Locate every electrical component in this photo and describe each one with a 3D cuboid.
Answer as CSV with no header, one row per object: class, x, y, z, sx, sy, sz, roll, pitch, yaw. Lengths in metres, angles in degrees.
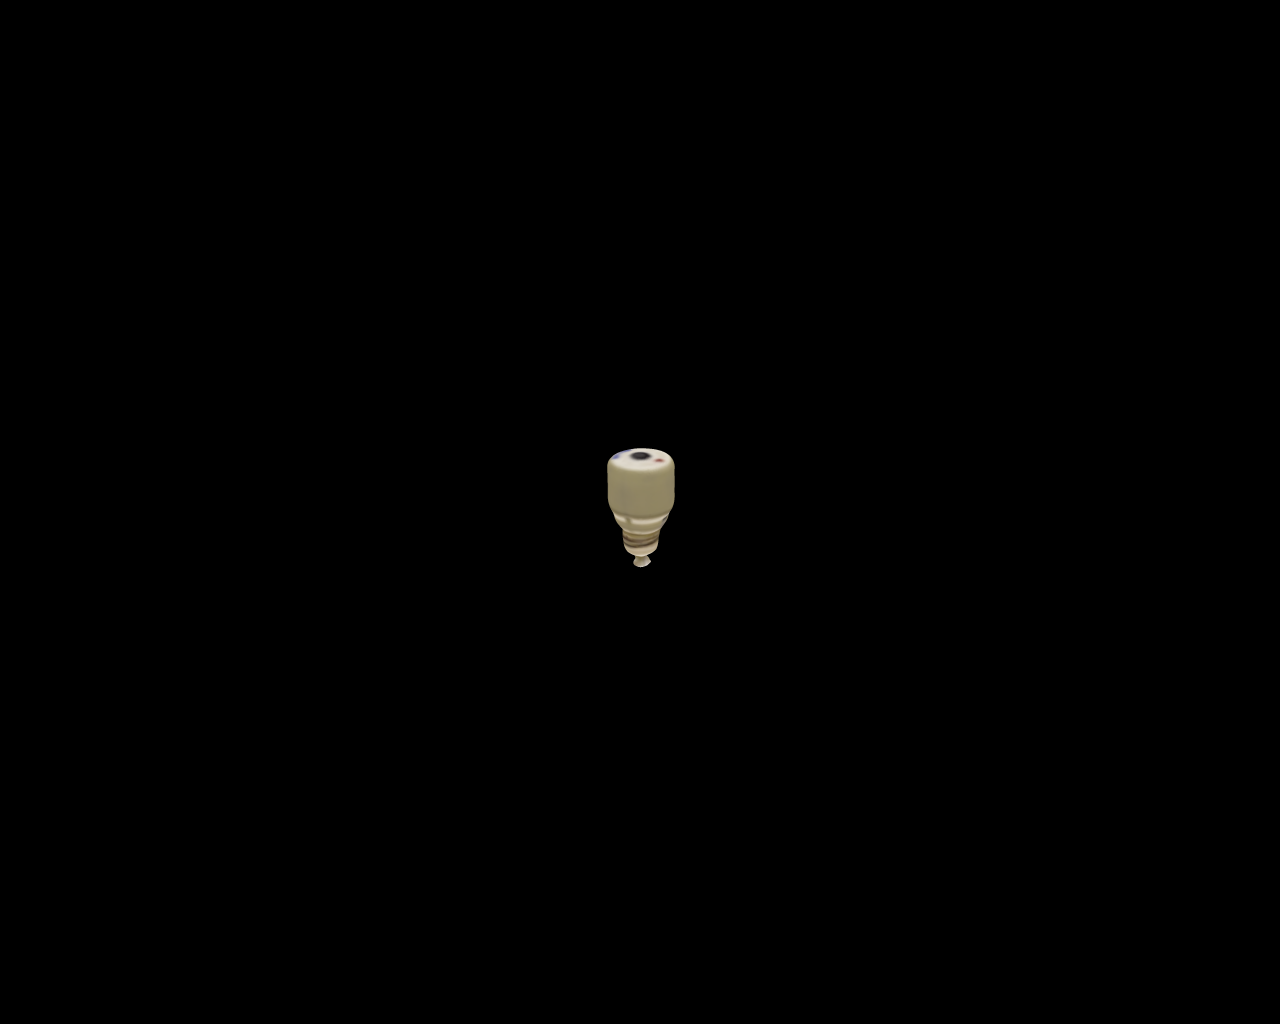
electrical component,0.001,-0.003,0.650,0.040,0.078,0.040,0,25,0
